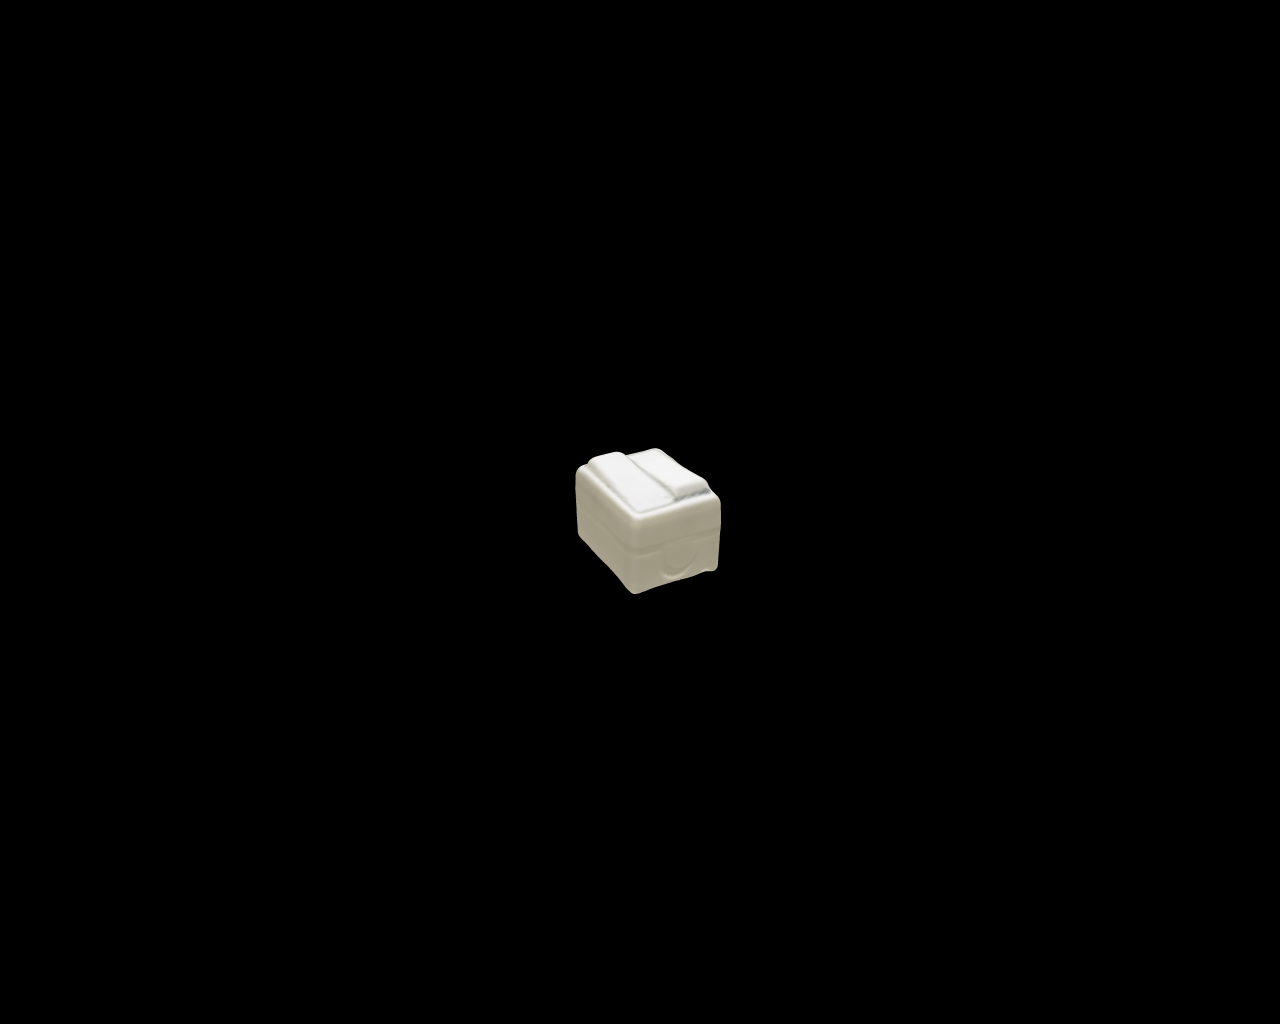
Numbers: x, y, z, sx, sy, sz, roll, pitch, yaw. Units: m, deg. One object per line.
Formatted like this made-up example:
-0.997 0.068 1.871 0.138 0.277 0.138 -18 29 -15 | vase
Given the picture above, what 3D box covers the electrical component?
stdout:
0.001 -0.003 0.650 0.062 0.061 0.096 -14 32 -24 | electrical component
